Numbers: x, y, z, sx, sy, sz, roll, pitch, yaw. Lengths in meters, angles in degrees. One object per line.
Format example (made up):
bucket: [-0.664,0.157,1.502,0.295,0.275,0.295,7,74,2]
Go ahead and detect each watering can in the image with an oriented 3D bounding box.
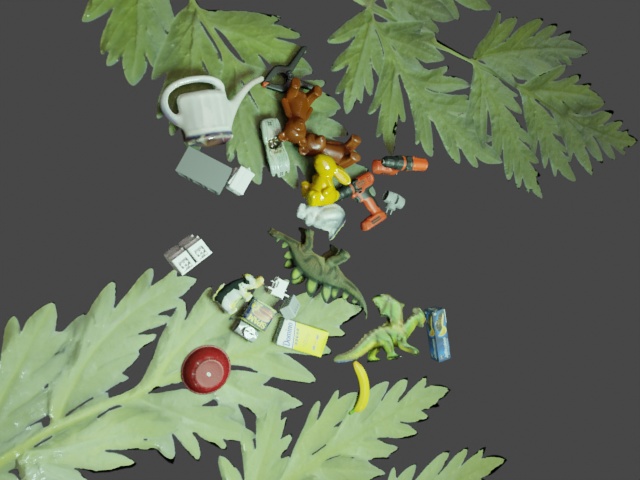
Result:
watering can: [-0.325,-0.415,1.638,0.349,0.104,0.223,-13,96,-23]

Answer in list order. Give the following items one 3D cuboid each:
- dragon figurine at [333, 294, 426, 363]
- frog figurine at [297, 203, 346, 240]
dragon figurine: [0.231,0.322,1.901,0.410,0.120,0.246,3,72,-25]
frog figurine: [0.005,-0.090,1.781,0.159,0.120,0.140,38,44,-11]
